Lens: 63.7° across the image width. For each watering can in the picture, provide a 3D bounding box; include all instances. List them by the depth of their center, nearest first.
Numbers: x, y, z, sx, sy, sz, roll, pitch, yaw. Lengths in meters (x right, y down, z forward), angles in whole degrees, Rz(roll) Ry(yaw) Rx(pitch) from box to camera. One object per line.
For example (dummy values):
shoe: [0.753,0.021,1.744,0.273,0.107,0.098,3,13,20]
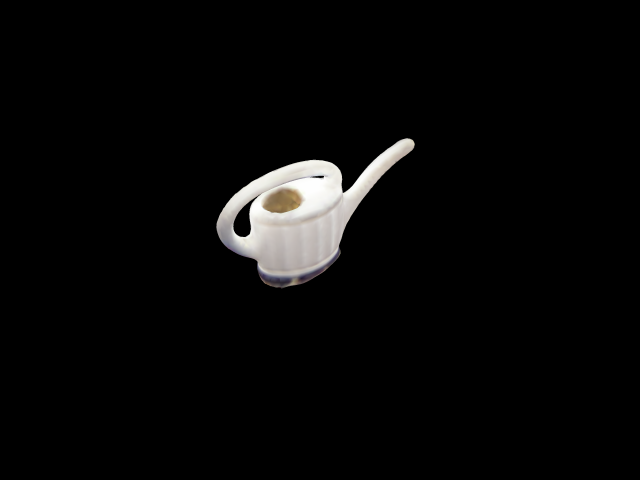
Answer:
watering can: [0.003,-0.043,0.850,0.350,0.219,0.106,-19,47,-19]
